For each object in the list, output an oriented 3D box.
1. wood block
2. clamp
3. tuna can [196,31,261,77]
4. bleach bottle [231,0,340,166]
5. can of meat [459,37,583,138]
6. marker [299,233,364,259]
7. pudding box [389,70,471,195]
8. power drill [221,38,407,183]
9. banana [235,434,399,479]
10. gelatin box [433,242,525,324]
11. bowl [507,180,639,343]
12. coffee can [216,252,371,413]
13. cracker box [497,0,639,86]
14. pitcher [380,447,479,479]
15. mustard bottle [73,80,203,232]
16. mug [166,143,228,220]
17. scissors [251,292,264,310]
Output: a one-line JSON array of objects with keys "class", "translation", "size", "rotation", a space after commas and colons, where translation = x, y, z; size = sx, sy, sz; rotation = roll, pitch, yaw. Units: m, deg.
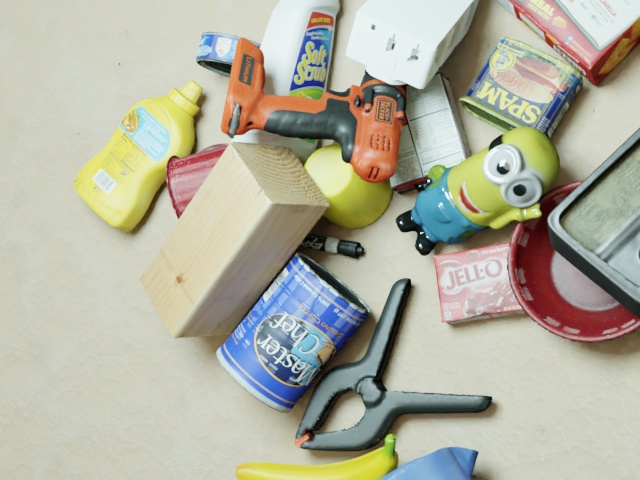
[{"class": "wood block", "translation": [-0.094, 0.002, 1.133], "size": [0.206, 0.090, 0.091], "rotation": [-52, 57, 30]}, {"class": "clamp", "translation": [0.056, 0.150, 1.136], "size": [0.210, 0.036, 0.164], "rotation": [-31, 69, 12]}, {"class": "tuna can", "translation": [-0.099, -0.211, 1.231], "size": [0.086, 0.086, 0.034], "rotation": [13, 87, 22]}, {"class": "bleach bottle", "translation": [-0.029, -0.212, 1.195], "size": [0.068, 0.102, 0.251], "rotation": [7, 83, 35]}, {"class": "can of meat", "translation": [0.213, -0.155, 1.120], "size": [0.102, 0.057, 0.084], "rotation": [32, 90, 22]}, {"class": "marker", "translation": [-0.008, 0.001, 1.195], "size": [0.121, 0.020, 0.020], "rotation": [11, 85, 22]}, {"class": "pudding box", "translation": [0.109, -0.116, 1.161], "size": [0.090, 0.039, 0.113], "rotation": [-18, 77, 16]}, {"class": "power drill", "translation": [-0.002, -0.152, 1.104], "size": [0.187, 0.057, 0.184], "rotation": [11, 50, -5]}, {"class": "banana", "translation": [0.007, 0.245, 1.127], "size": [0.198, 0.037, 0.069], "rotation": [-18, 112, 25]}, {"class": "gelatin box", "translation": [0.167, 0.046, 1.115], "size": [0.089, 0.030, 0.073], "rotation": [-10, 77, 19]}, {"class": "bowl", "translation": [0.272, 0.024, 1.066], "size": [0.162, 0.055, 0.162], "rotation": [-4, 79, 20]}, {"class": "coffee can", "translation": [-0.028, 0.099, 1.141], "size": [0.103, 0.102, 0.140], "rotation": [41, 96, 22]}, {"class": "cracker box", "translation": [0.299, -0.294, 1.103], "size": [0.214, 0.072, 0.164], "rotation": [-46, 70, 7]}, {"class": "pitcher", "translation": [0.124, 0.336, 1.031], "size": [0.149, 0.144, 0.243], "rotation": [-46, 68, 42]}, {"class": "mustard bottle", "translation": [-0.205, -0.110, 1.268], "size": [0.096, 0.058, 0.192], "rotation": [42, 97, 28]}, {"class": "mug", "translation": [-0.119, -0.069, 1.220], "size": [0.081, 0.093, 0.117], "rotation": [-14, 40, 13]}, {"class": "scissors", "translation": [-0.069, 0.015, 1.184], "size": [0.096, 0.016, 0.202], "rotation": [46, 119, 32]}]
